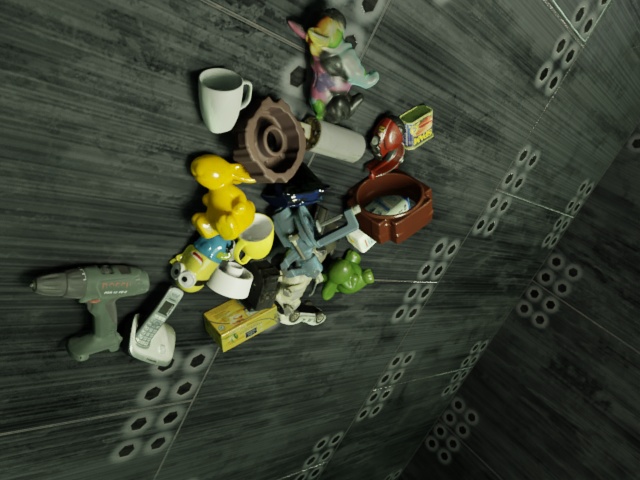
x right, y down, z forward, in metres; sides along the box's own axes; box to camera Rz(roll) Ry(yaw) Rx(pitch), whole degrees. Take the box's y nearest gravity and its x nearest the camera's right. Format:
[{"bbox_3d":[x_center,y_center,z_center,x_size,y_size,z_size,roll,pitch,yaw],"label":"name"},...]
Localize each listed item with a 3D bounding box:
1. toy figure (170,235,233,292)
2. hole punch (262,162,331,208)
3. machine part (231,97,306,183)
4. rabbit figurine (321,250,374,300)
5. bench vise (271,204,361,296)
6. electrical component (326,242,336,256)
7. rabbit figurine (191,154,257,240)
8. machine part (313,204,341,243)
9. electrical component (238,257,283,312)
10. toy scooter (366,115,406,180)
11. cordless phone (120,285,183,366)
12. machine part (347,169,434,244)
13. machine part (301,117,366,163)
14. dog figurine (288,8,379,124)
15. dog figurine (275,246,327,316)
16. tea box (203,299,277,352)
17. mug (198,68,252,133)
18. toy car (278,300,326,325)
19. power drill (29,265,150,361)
[{"bbox_3d":[-0.258,0.039,1.214,0.180,0.082,0.089,-52,139,-3],"label":"toy figure"},{"bbox_3d":[-0.063,-0.114,1.259,0.142,0.116,0.092,-11,137,-40],"label":"hole punch"},{"bbox_3d":[-0.105,-0.204,1.117,0.179,0.056,0.179,-2,93,-49],"label":"machine part"},{"bbox_3d":[0.058,0.096,1.570,0.159,0.121,0.170,-30,160,9],"label":"rabbit figurine"},{"bbox_3d":[-0.002,-0.007,1.310,0.241,0.223,0.129,-25,-173,10],"label":"bench vise"},{"bbox_3d":[0.015,0.021,1.531,0.063,0.021,0.093,-36,140,-17],"label":"electrical component"},{"bbox_3d":[-0.198,-0.104,1.119,0.162,0.122,0.173,-39,117,-30],"label":"rabbit figurine"},{"bbox_3d":[0.017,-0.040,1.443,0.138,0.039,0.084,40,55,-54],"label":"machine part"},{"bbox_3d":[-0.160,0.113,1.354,0.058,0.115,0.134,-3,122,-43],"label":"electrical component"},{"bbox_3d":[0.169,-0.233,1.421,0.135,0.075,0.183,-44,147,-15],"label":"toy scooter"},{"bbox_3d":[-0.364,0.192,1.243,0.184,0.089,0.146,-52,144,-3],"label":"cordless phone"},{"bbox_3d":[0.189,-0.096,1.458,0.201,0.201,0.087,-34,139,-19],"label":"machine part"},{"bbox_3d":[0.030,-0.234,1.273,0.243,0.079,0.079,6,117,-49],"label":"machine part"},{"bbox_3d":[0.008,-0.363,1.116,0.191,0.109,0.219,-53,140,9],"label":"dog figurine"},{"bbox_3d":[-0.056,0.102,1.468,0.190,0.121,0.172,-39,164,-33],"label":"dog figurine"},{"bbox_3d":[-0.206,0.205,1.403,0.170,0.098,0.068,-25,137,-28],"label":"tea box"},{"bbox_3d":[-0.183,-0.264,1.030,0.109,0.081,0.107,-28,150,-36],"label":"mug"},{"bbox_3d":[-0.061,0.215,1.583,0.201,0.074,0.056,13,108,-50],"label":"toy car"},{"bbox_3d":[-0.471,0.140,1.094,0.232,0.086,0.207,-10,121,-44],"label":"power drill"}]
